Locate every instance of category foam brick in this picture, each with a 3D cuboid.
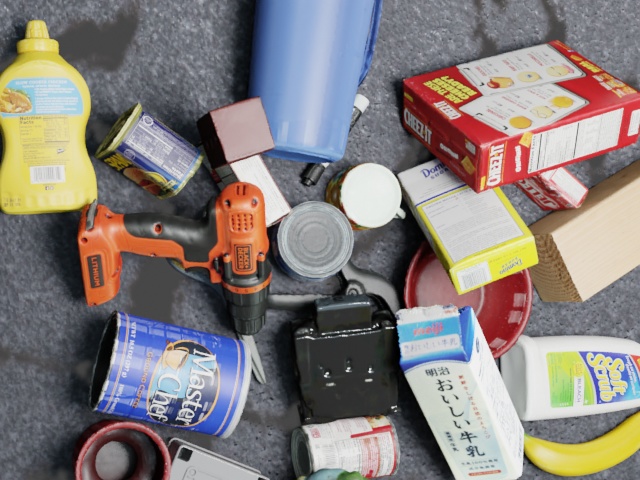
[{"bbox_3d":[-0.082,-0.102,1.031,0.051,0.078,0.053,-19,93,-16],"label":"foam brick"}]

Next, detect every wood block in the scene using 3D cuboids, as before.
[{"bbox_3d":[0.345,-0.015,1.266,0.205,0.090,0.091,-30,98,-19],"label":"wood block"}]

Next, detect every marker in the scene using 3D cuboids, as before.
[{"bbox_3d":[0.016,-0.110,1.192,0.020,0.020,0.121,36,77,-15],"label":"marker"}]

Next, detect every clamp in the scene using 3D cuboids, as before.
[{"bbox_3d":[0.021,0.065,1.176,0.171,0.039,0.120,42,82,-6],"label":"clamp"}]

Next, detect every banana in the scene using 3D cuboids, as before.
[{"bbox_3d":[0.323,0.245,1.274,0.197,0.037,0.069,-2,90,-20],"label":"banana"}]

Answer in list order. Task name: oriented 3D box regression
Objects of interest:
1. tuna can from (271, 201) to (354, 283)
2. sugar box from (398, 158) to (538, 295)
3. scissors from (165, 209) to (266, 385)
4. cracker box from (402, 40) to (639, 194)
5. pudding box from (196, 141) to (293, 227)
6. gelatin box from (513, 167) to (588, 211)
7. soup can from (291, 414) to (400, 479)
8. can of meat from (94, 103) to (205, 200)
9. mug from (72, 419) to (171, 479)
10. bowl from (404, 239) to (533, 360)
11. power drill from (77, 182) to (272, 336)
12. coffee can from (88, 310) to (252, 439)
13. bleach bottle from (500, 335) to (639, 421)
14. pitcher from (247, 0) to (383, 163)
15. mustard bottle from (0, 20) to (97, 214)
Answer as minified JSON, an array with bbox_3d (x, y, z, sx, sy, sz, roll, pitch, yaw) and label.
[{"bbox_3d":[-0.008,0.001,1.141,0.086,0.034,0.086,1,82,-11],"label":"tuna can"},{"bbox_3d":[0.156,-0.025,1.152,0.093,0.176,0.048,-21,128,-1],"label":"sugar box"},{"bbox_3d":[-0.114,0.061,1.140,0.096,0.016,0.202,-6,90,-18],"label":"scissors"},{"bbox_3d":[0.223,-0.142,1.189,0.213,0.164,0.072,-18,129,-19],"label":"cracker box"},{"bbox_3d":[-0.081,-0.065,1.118,0.039,0.090,0.113,-35,98,-17],"label":"pudding box"},{"bbox_3d":[0.258,-0.071,1.246,0.089,0.073,0.030,39,77,-15],"label":"gelatin box"},{"bbox_3d":[0.027,0.229,1.155,0.102,0.069,0.068,-5,89,-19],"label":"soup can"},{"bbox_3d":[-0.173,-0.087,1.081,0.084,0.102,0.057,35,76,-17],"label":"can of meat"},{"bbox_3d":[-0.209,0.234,1.064,0.093,0.082,0.117,35,77,-15],"label":"mug"},{"bbox_3d":[0.159,0.061,1.215,0.162,0.055,0.162,1,87,-19],"label":"bowl"},{"bbox_3d":[-0.143,0.025,1.074,0.187,0.057,0.184,-2,126,-4],"label":"power drill"},{"bbox_3d":[-0.152,0.136,1.078,0.140,0.103,0.103,15,83,-18],"label":"coffee can"},{"bbox_3d":[0.339,0.154,1.272,0.250,0.068,0.102,-4,91,-22],"label":"bleach bottle"},{"bbox_3d":[-0.005,-0.207,1.140,0.149,0.145,0.243,8,89,-7],"label":"pitcher"},{"bbox_3d":[-0.278,-0.123,1.068,0.096,0.058,0.191,-4,89,-16],"label":"mustard bottle"}]
